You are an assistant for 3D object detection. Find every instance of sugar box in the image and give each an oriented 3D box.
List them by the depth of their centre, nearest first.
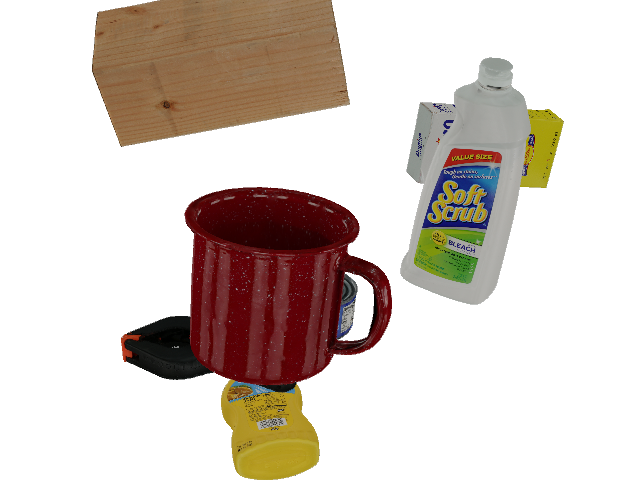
[{"bbox_3d":[0.199,-0.114,1.293,0.176,0.093,0.048,-1,27,-20],"label":"sugar box"}]

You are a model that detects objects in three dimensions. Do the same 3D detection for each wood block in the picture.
[{"bbox_3d":[-0.085,-0.160,0.936,0.206,0.090,0.091,-10,-45,3],"label":"wood block"}]

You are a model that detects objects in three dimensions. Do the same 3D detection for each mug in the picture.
[{"bbox_3d":[-0.018,0.027,0.576,0.117,0.081,0.093,13,24,16],"label":"mug"}]

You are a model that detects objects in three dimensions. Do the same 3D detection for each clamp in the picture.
[{"bbox_3d":[-0.102,0.097,1.030,0.171,0.039,0.120,7,27,3],"label":"clamp"}]

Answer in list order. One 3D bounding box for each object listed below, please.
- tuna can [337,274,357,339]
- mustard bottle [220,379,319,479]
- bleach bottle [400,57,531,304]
[{"bbox_3d":[-0.016,0.047,0.820,0.086,0.034,0.086,5,20,-2],"label":"tuna can"},{"bbox_3d":[-0.067,0.199,1.254,0.096,0.058,0.192,-8,29,-10],"label":"mustard bottle"},{"bbox_3d":[0.143,-0.060,1.039,0.103,0.251,0.068,21,39,22],"label":"bleach bottle"}]
